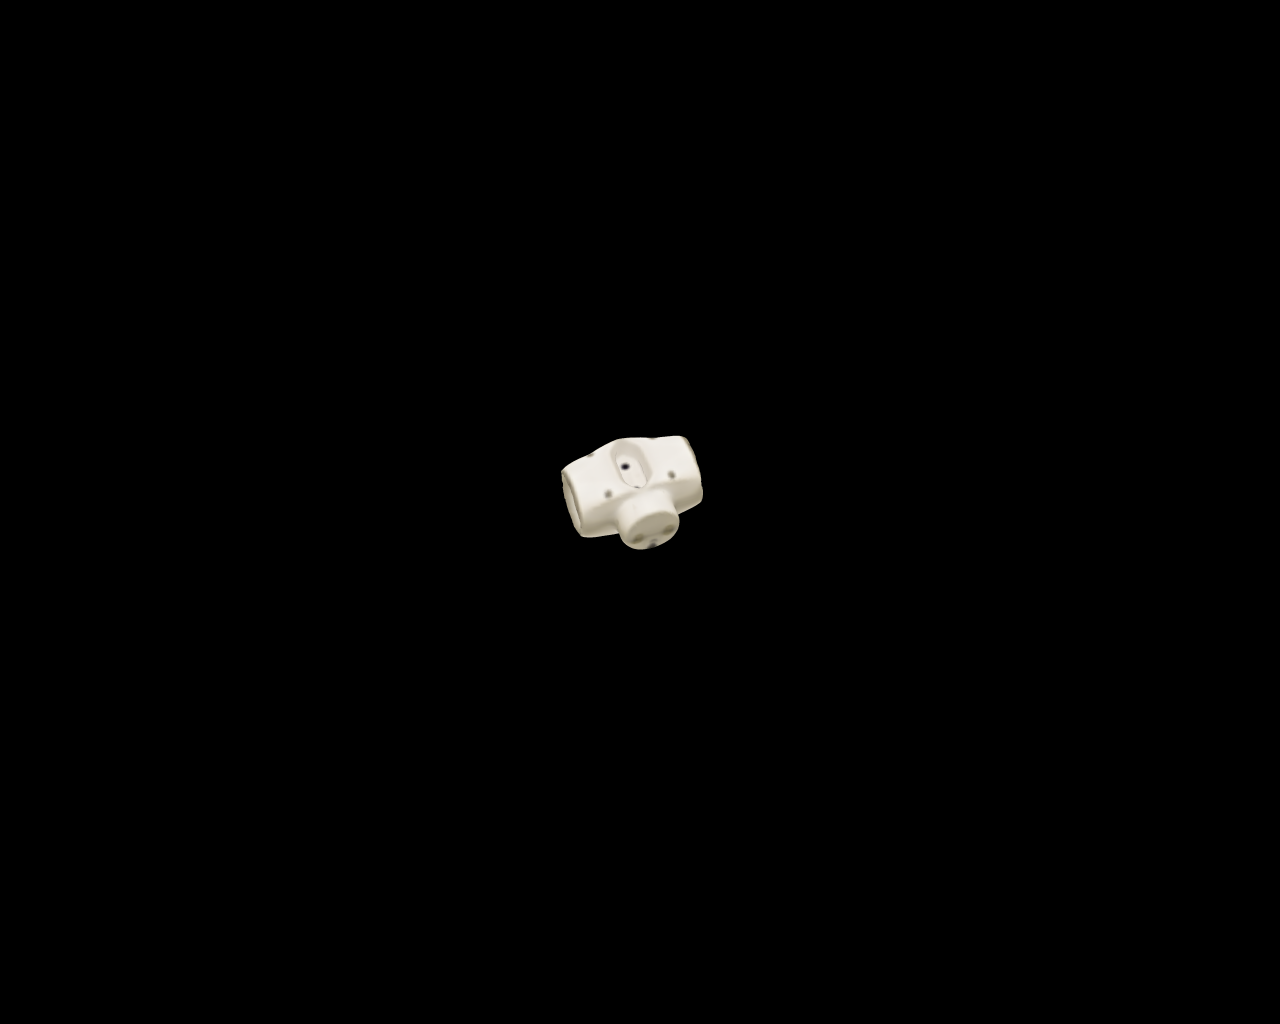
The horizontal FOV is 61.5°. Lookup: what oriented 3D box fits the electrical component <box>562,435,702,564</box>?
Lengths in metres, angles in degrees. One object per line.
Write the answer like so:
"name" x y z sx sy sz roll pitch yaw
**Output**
"electrical component" 0.001 -0.003 0.650 0.077 0.079 0.043 -15 -35 -11
